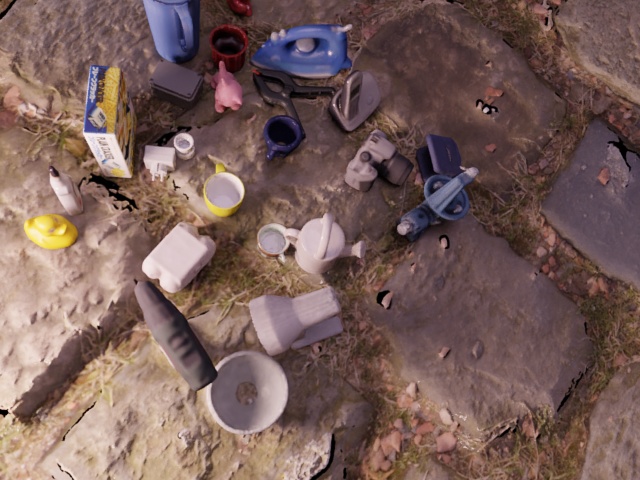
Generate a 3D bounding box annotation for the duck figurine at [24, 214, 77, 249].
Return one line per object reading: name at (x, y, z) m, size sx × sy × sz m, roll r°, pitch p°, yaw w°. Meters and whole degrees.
duck figurine at (-0.579, -0.027, 1.218) m, size 0.104 × 0.086 × 0.077 m, roll 13°, pitch 71°, yaw -5°

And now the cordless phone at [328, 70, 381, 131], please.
cordless phone at (0.095, -0.363, 1.385) m, size 0.094 × 0.185 × 0.148 m, roll 39°, pitch 71°, yaw 4°

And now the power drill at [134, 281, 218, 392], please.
power drill at (-0.285, 0.196, 1.134) m, size 0.076 × 0.208 × 0.229 m, roll -35°, pitch 81°, yaw -17°

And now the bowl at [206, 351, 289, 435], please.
bowl at (-0.150, 0.316, 1.189) m, size 0.167 × 0.074 × 0.167 m, roll 3°, pitch 72°, yaw -9°

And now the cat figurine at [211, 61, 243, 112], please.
cat figurine at (-0.222, -0.365, 1.367) m, size 0.067 × 0.117 × 0.128 m, roll -11°, pitch 75°, yaw -12°

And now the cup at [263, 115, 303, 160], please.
cup at (-0.096, -0.225, 1.357) m, size 0.091 × 0.095 × 0.118 m, roll 26°, pitch 70°, yaw -1°

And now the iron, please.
iron at (-0.043, -0.487, 1.423) m, size 0.258 × 0.141 × 0.118 m, roll -6°, pitch 74°, yaw -11°

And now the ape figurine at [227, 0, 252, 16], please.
ape figurine at (-0.201, -0.632, 1.468) m, size 0.076 × 0.092 × 0.078 m, roll 28°, pitch 70°, yaw 0°

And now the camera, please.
camera at (0.151, -0.182, 1.382) m, size 0.137 × 0.100 × 0.143 m, roll 32°, pitch 71°, yaw 1°

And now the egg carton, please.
egg carton at (-0.305, 0.038, 1.253) m, size 0.107 × 0.069 × 0.150 m, roll 37°, pitch 71°, yaw 3°

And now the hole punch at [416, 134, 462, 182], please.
hole punch at (0.303, -0.207, 1.421) m, size 0.101 × 0.091 × 0.108 m, roll -8°, pitch 74°, yaw -12°

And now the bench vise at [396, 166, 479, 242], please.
bench vise at (0.278, -0.077, 1.308) m, size 0.121 × 0.219 × 0.208 m, roll 35°, pitch 71°, yaw 3°

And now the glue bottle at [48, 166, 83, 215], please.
glue bottle at (-0.541, -0.114, 1.206) m, size 0.037 × 0.173 × 0.078 m, roll -20°, pitch 77°, yaw -14°

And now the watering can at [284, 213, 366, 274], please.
watering can at (0.012, 0.002, 1.252) m, size 0.173 × 0.194 × 0.101 m, roll -6°, pitch 74°, yaw -11°

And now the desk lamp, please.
desk lamp at (-0.044, 0.160, 1.183) m, size 0.203 × 0.213 × 0.118 m, roll -18°, pitch 76°, yaw -14°
